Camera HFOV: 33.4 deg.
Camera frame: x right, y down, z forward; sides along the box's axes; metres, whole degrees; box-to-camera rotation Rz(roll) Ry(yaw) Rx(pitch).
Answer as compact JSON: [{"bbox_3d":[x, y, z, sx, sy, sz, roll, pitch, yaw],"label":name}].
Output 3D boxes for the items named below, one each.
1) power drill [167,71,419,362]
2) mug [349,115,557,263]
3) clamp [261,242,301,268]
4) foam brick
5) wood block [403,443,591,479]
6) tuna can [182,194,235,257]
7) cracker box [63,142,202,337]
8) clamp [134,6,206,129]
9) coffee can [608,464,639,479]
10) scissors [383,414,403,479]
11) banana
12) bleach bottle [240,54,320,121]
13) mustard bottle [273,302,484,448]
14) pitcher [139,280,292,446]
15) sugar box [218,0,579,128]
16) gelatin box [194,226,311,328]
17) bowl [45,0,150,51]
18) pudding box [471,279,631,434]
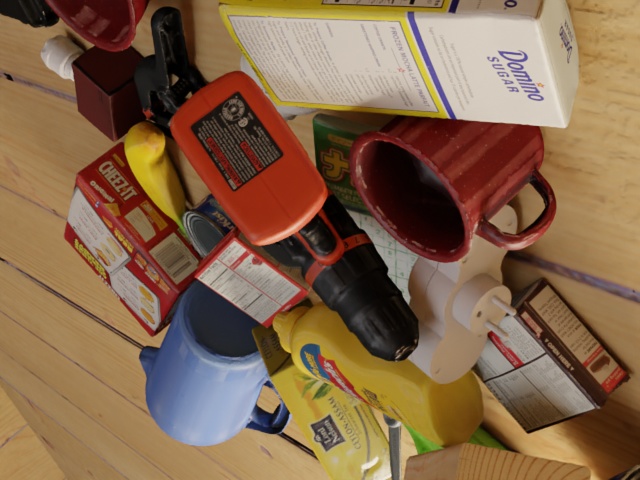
[{"bbox_3d":[-0.011,-0.012,0.660,0.184,0.057,0.187,52,-179,21],"label":"power drill"},{"bbox_3d":[0.086,-0.040,0.627,0.117,0.081,0.093,38,153,24],"label":"mug"},{"bbox_3d":[-0.006,0.001,0.890,0.210,0.036,0.164,18,134,48],"label":"clamp"},{"bbox_3d":[-0.189,-0.139,0.979,0.053,0.051,0.078,41,155,13],"label":"foam brick"},{"bbox_3d":[0.118,0.207,0.790,0.091,0.090,0.206,12,165,-3],"label":"wood block"},{"bbox_3d":[-0.093,-0.003,1.036,0.086,0.033,0.086,38,154,23],"label":"tuna can"},{"bbox_3d":[-0.202,0.006,1.187,0.164,0.072,0.214,49,157,3],"label":"cracker box"},{"bbox_3d":[-0.119,-0.133,0.885,0.172,0.039,0.120,2,128,58],"label":"clamp"},{"bbox_3d":[0.221,0.220,0.758,0.103,0.102,0.140,45,155,9],"label":"coffee can"},{"bbox_3d":[0.076,0.143,0.911,0.096,0.016,0.202,-6,101,48],"label":"scissors"},{"bbox_3d":[-0.154,-0.070,1.016,0.070,0.037,0.198,38,165,19],"label":"banana"},{"bbox_3d":[-0.018,-0.153,0.653,0.102,0.068,0.251,31,155,6],"label":"bleach bottle"},{"bbox_3d":[0.033,0.095,0.840,0.192,0.058,0.096,22,158,41],"label":"mustard bottle"},{"bbox_3d":[-0.104,0.133,1.156,0.243,0.149,0.145,118,138,-61],"label":"pitcher"},{"bbox_3d":[0.042,-0.107,0.564,0.176,0.048,0.093,6,154,25],"label":"sugar box"},{"bbox_3d":[-0.060,0.032,0.983,0.089,0.030,0.073,37,132,-12],"label":"gelatin box"},{"bbox_3d":[-0.178,-0.229,0.824,0.162,0.055,0.162,38,153,23],"label":"bowl"},{"bbox_3d":[0.152,0.086,0.755,0.090,0.039,0.114,48,157,3],"label":"pudding box"}]
